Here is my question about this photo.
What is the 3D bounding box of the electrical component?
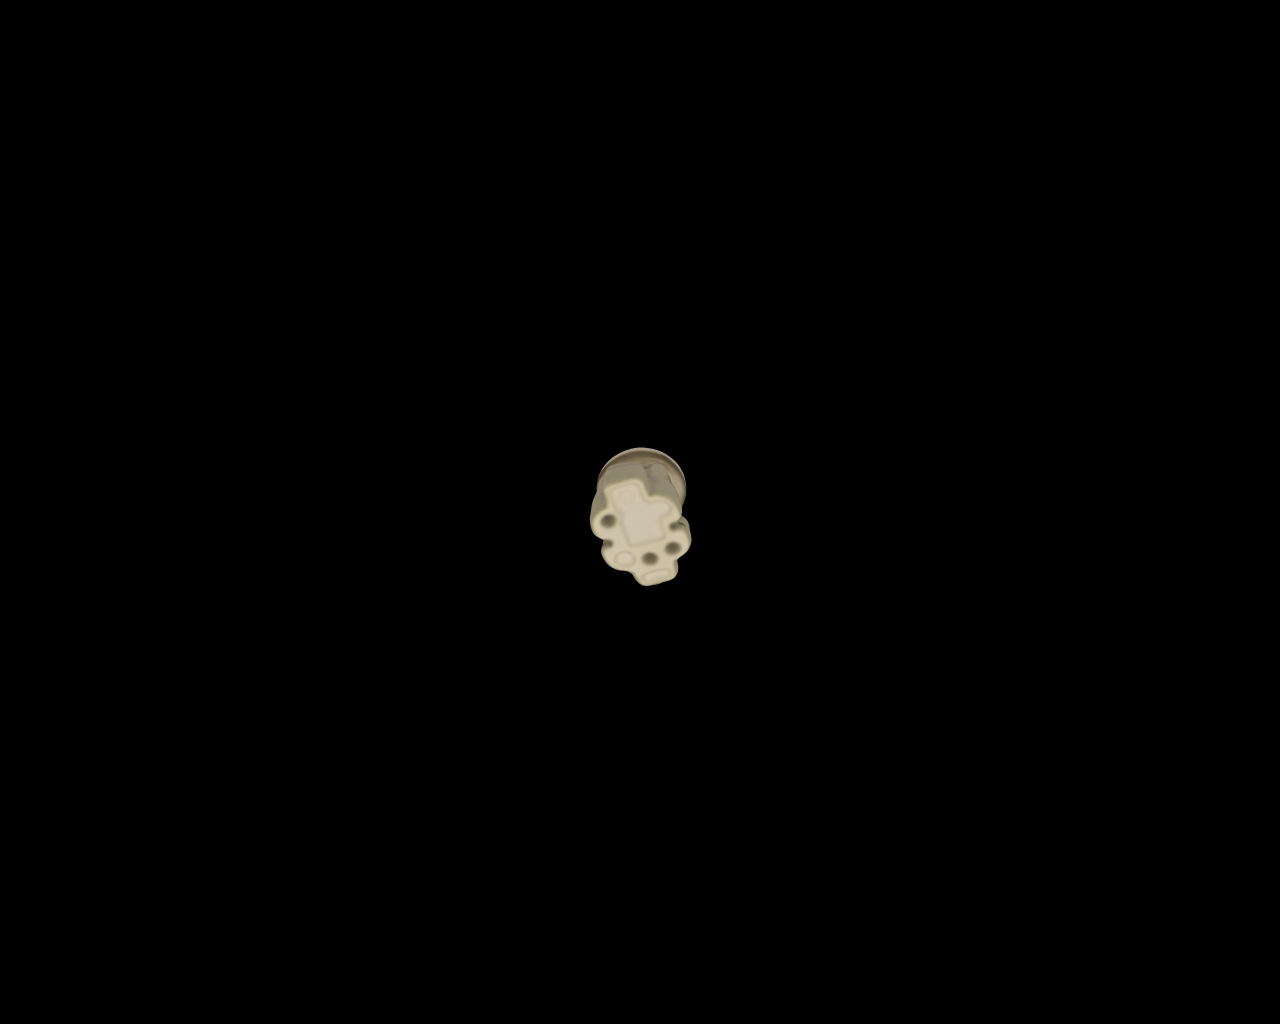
[{"bbox_3d":[0.001,-0.003,0.650,0.058,0.078,0.057,-15,32,9],"label":"electrical component"}]
